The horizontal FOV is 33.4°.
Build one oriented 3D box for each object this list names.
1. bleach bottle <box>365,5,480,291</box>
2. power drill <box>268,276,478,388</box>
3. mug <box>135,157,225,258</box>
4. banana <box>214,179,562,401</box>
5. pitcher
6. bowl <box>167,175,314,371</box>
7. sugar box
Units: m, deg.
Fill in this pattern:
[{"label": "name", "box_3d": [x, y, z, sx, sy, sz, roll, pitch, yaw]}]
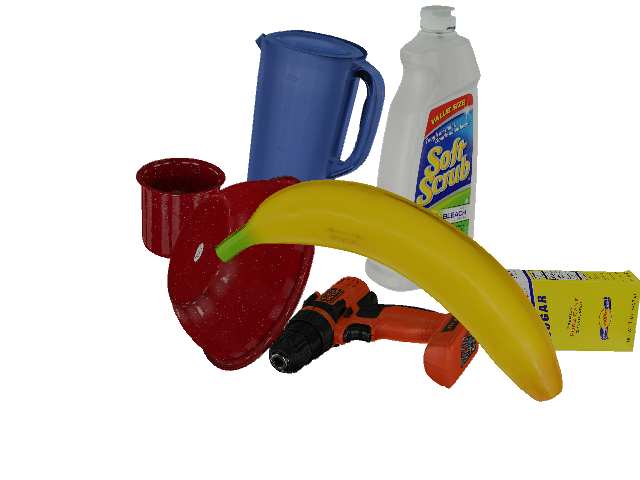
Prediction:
[{"label": "bleach bottle", "box_3d": [0.095, -0.084, 0.972, 0.102, 0.251, 0.068, -11, 23, -27]}, {"label": "power drill", "box_3d": [0.059, 0.099, 1.110, 0.188, 0.057, 0.184, 11, 28, 25]}, {"label": "mug", "box_3d": [-0.151, -0.038, 1.143, 0.093, 0.081, 0.117, -4, 29, -15]}, {"label": "banana", "box_3d": [0.045, 0.015, 0.565, 0.198, 0.070, 0.037, 24, 16, 10]}, {"label": "pitcher", "box_3d": [-0.018, -0.135, 1.347, 0.144, 0.243, 0.149, 4, 23, -16]}, {"label": "bowl", "box_3d": [-0.072, 0.016, 0.824, 0.055, 0.162, 0.162, 22, -12, -31]}, {"label": "sugar box", "box_3d": [0.287, 0.084, 1.276, 0.176, 0.093, 0.048, 0, 18, -5]}]
